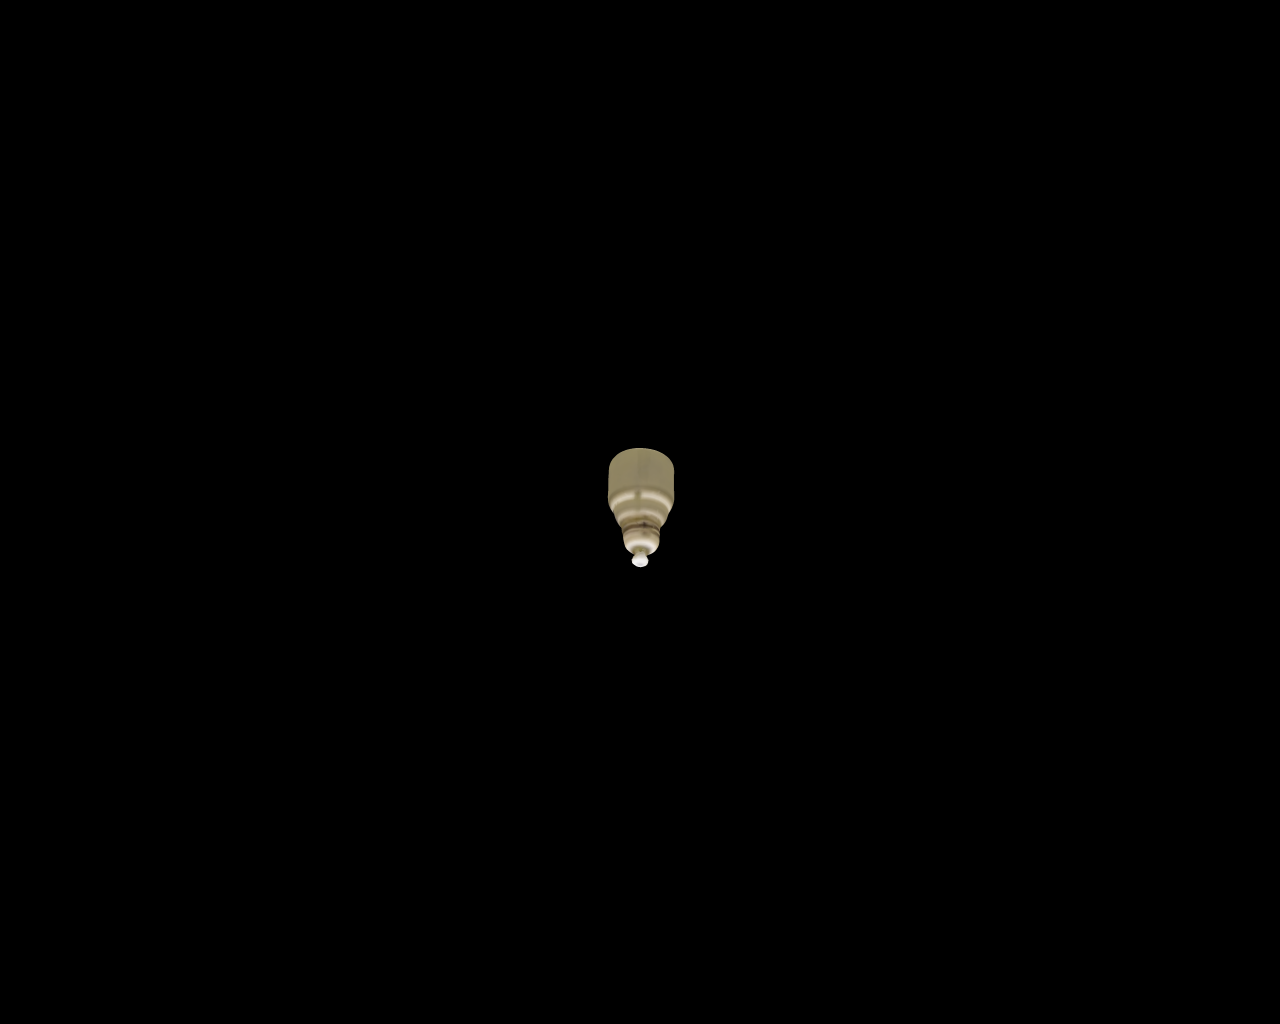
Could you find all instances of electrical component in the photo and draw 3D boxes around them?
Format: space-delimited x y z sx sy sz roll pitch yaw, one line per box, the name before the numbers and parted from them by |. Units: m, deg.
electrical component | 0.001 -0.003 0.650 0.040 0.078 0.040 0 -31 0
